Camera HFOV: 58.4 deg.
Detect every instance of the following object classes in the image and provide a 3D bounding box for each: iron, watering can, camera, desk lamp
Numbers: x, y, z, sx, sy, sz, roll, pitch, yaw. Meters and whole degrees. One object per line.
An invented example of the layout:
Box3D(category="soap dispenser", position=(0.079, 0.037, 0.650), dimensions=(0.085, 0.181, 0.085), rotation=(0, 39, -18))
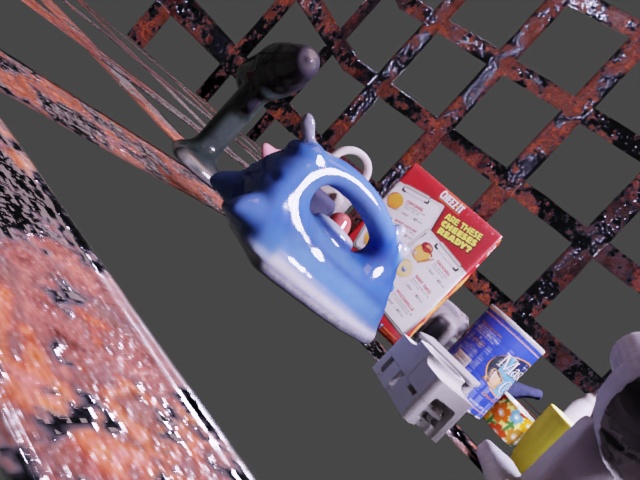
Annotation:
Box3D(category="iron", position=(0.017, -0.003, 0.592), dimensions=(0.259, 0.141, 0.118), rotation=(40, 5, -32))
Box3D(category="watering can", position=(0.012, -0.095, 1.064), dimensions=(0.101, 0.194, 0.172), rotation=(38, 6, -45))
Box3D(category="camera", position=(0.205, 0.148, 1.063), dimensions=(0.136, 0.100, 0.144), rotation=(45, 5, 31))
Box3D(category="desk lamp", position=(0.251, 0.173, 0.499), dimensions=(0.118, 0.213, 0.203), rotation=(43, 4, 5))

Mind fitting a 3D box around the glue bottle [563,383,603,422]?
Box3D(category="glue bottle", position=(0.419, 0.305, 0.964), dimensions=(0.037, 0.173, 0.078), rotation=(44, 5, 22))

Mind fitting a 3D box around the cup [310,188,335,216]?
Box3D(category="cup", position=(-0.036, -0.037, 0.748), dimensions=(0.091, 0.095, 0.118), rotation=(46, 5, 36))

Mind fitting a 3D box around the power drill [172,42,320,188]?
Box3D(category="power drill", position=(-0.098, -0.172, 0.752), dimensions=(0.076, 0.208, 0.229), rotation=(40, 5, -25))

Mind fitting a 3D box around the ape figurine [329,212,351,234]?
Box3D(category="ape figurine", position=(0.007, 0.003, 0.765), dimensions=(0.078, 0.092, 0.076), rotation=(43, 4, 0))

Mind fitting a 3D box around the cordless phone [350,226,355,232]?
Box3D(category="cordless phone", position=(0.102, 0.001, 1.006), dimensions=(0.094, 0.185, 0.147), rotation=(41, 5, -19))

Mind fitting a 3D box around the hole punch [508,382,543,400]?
Box3D(category="hole punch", position=(0.369, 0.299, 1.120), dimensions=(0.100, 0.091, 0.109), rotation=(45, 5, 30))

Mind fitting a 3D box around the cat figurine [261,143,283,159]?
Box3D(category="cat figurine", position=(-0.054, -0.084, 0.879), dimensions=(0.128, 0.117, 0.067), rotation=(42, 4, -2))
